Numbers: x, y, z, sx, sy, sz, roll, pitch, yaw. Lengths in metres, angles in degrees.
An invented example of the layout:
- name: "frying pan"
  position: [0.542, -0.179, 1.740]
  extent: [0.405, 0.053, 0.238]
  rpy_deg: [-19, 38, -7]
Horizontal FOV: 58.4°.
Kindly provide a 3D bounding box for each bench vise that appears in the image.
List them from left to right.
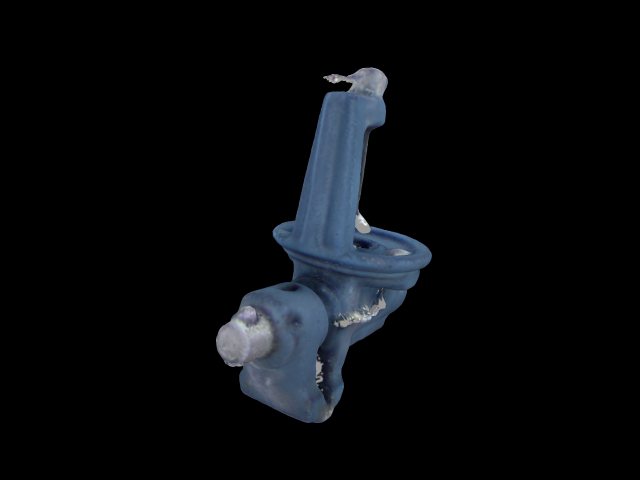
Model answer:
- name: "bench vise"
  position: [0.015, 0.003, 0.397]
  extent: [0.121, 0.220, 0.207]
  rpy_deg: [6, 27, 13]
